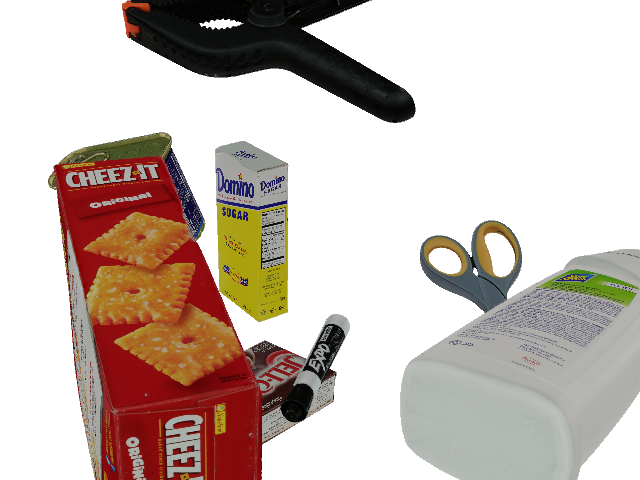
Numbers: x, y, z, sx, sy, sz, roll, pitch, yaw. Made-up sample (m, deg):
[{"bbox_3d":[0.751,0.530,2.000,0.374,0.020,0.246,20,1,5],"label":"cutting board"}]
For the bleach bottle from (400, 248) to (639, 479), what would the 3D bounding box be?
[{"bbox_3d":[0.154,0.058,0.616,0.103,0.068,0.250,16,27,36],"label":"bleach bottle"}]

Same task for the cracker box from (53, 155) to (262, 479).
[{"bbox_3d":[-0.089,0.076,0.561,0.072,0.164,0.214,-7,34,-16],"label":"cracker box"}]

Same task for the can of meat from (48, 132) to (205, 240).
[{"bbox_3d":[-0.153,-0.031,0.856,0.102,0.084,0.057,-9,35,19],"label":"can of meat"}]

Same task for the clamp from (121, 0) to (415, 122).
[{"bbox_3d":[-0.030,-0.139,0.725,0.210,0.164,0.036,-2,-41,-2],"label":"clamp"}]

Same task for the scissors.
[{"bbox_3d":[0.127,0.056,0.873,0.096,0.016,0.201,3,45,7],"label":"scissors"}]

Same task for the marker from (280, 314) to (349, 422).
[{"bbox_3d":[-0.003,0.089,0.752,0.020,0.020,0.121,0,26,18],"label":"marker"}]

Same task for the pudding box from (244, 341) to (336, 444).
[{"bbox_3d":[-0.054,0.139,0.988,0.090,0.039,0.113,19,29,34],"label":"pudding box"}]

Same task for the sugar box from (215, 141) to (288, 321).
[{"bbox_3d":[-0.075,-0.010,1.158,0.048,0.176,0.093,-17,29,-30],"label":"sugar box"}]
